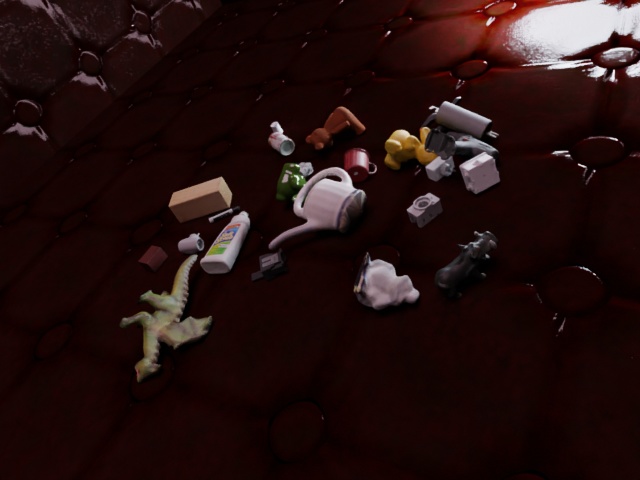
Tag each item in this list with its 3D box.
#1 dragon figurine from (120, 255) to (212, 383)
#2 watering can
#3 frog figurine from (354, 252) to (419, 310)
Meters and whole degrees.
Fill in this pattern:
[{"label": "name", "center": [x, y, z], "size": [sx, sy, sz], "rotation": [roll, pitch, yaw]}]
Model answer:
[{"label": "dragon figurine", "center": [-0.424, 0.229, 1.534], "size": [0.244, 0.119, 0.418], "rotation": [23, 60, 23]}, {"label": "watering can", "center": [0.005, -0.081, 1.605], "size": [0.226, 0.102, 0.353], "rotation": [20, 66, 30]}, {"label": "frog figurine", "center": [0.173, 0.121, 1.331], "size": [0.159, 0.120, 0.141], "rotation": [20, 39, -2]}]
